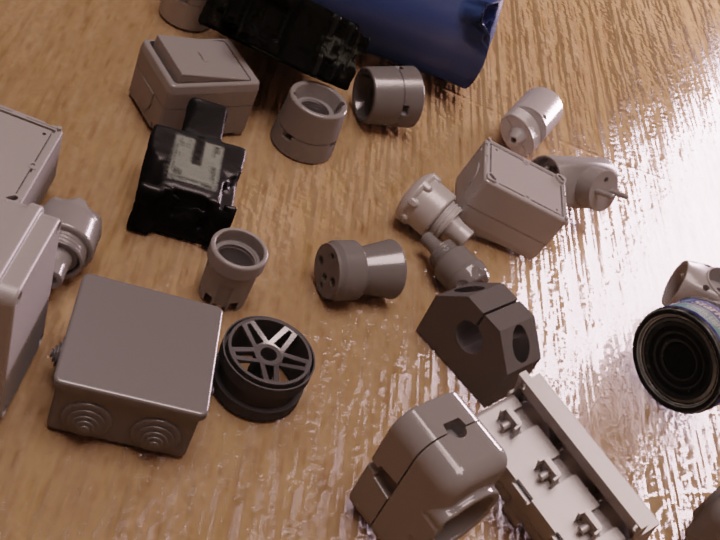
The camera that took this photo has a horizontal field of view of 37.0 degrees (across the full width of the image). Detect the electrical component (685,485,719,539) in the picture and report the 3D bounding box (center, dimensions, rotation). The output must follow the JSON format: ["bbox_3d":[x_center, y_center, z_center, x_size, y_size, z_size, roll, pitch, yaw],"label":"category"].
[{"bbox_3d":[0.272,0.171,0.741,0.095,0.053,0.059,-21,59,-41],"label":"electrical component"}]

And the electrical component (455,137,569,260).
[{"bbox_3d":[0.130,-0.054,0.906,0.096,0.061,0.061,25,39,-14],"label":"electrical component"}]

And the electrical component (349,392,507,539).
[{"bbox_3d":[0.042,0.126,0.633,0.054,0.095,0.059,-16,56,-39],"label":"electrical component"}]

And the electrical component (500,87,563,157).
[{"bbox_3d":[0.159,-0.139,1.020,0.043,0.043,0.081,34,41,8],"label":"electrical component"}]

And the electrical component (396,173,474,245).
[{"bbox_3d":[0.063,-0.044,0.868,0.062,0.048,0.048,41,42,7],"label":"electrical component"}]

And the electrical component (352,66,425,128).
[{"bbox_3d":[0.024,-0.155,0.957,0.047,0.055,0.055,-2,48,-25],"label":"electrical component"}]

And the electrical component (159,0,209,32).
[{"bbox_3d":[-0.151,-0.248,0.967,0.055,0.047,0.055,15,41,-13],"label":"electrical component"}]

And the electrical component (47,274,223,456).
[{"bbox_3d":[-0.135,0.058,0.647,0.100,0.048,0.099,15,41,-13],"label":"electrical component"}]

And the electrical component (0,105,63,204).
[{"bbox_3d":[-0.244,-0.055,0.706,0.062,0.061,0.096,21,48,-7],"label":"electrical component"}]

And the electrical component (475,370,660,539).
[{"bbox_3d":[0.124,0.136,0.690,0.063,0.078,0.121,-26,60,-19],"label":"electrical component"}]

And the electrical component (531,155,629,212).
[{"bbox_3d":[0.201,-0.075,0.951,0.077,0.043,0.079,-3,20,-37],"label":"electrical component"}]

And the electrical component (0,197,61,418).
[{"bbox_3d":[-0.211,0.020,0.599,0.057,0.113,0.078,18,41,-6],"label":"electrical component"}]

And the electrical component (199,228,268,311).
[{"bbox_3d":[-0.088,0.001,0.736,0.040,0.046,0.040,15,41,-14],"label":"electrical component"}]

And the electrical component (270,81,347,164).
[{"bbox_3d":[-0.041,-0.124,0.894,0.055,0.047,0.055,15,41,-14],"label":"electrical component"}]

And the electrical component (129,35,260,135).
[{"bbox_3d":[-0.127,-0.150,0.865,0.096,0.061,0.061,-9,52,-35],"label":"electrical component"}]

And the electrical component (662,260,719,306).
[{"bbox_3d":[0.299,0.038,0.906,0.077,0.044,0.079,26,40,-1],"label":"electrical component"}]

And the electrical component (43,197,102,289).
[{"bbox_3d":[-0.194,-0.015,0.699,0.043,0.043,0.062,17,42,-11],"label":"electrical component"}]

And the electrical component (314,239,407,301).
[{"bbox_3d":[0.000,0.000,0.786,0.055,0.045,0.045,-2,48,-29],"label":"electrical component"}]

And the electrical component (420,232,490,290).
[{"bbox_3d":[0.070,-0.006,0.838,0.035,0.035,0.061,-18,54,-40],"label":"electrical component"}]
